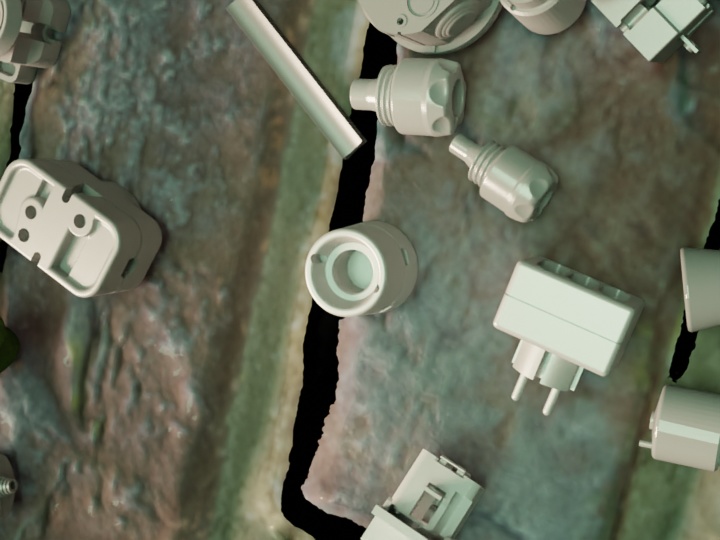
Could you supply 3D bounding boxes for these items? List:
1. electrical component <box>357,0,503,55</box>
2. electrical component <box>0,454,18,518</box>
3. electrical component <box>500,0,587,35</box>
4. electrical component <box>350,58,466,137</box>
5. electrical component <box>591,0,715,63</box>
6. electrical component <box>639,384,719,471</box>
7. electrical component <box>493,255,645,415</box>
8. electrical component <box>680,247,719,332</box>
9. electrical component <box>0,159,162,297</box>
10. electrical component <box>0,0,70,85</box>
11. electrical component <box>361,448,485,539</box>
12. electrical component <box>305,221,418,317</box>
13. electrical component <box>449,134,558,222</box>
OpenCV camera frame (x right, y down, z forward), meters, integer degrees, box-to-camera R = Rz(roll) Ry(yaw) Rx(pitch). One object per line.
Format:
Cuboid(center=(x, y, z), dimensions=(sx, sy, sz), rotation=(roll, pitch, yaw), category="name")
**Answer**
Cuboid(center=(0.036, -0.161, 0.588), dimensions=(0.080, 0.051, 0.080), rotation=(0, 91, 27), category="electrical component")
Cuboid(center=(-0.272, 0.150, 0.743), dimensions=(0.081, 0.043, 0.043), rotation=(-7, 92, 22), category="electrical component")
Cuboid(center=(0.090, -0.151, 0.560), dimensions=(0.040, 0.078, 0.040), rotation=(-5, 80, 29), category="electrical component")
Cuboid(center=(0.026, -0.098, 0.605), dimensions=(0.062, 0.043, 0.043), rotation=(6, 97, 22), category="electrical component")
Cuboid(center=(0.157, -0.142, 0.549), dimensions=(0.066, 0.048, 0.055), rotation=(50, 116, 11), category="electrical component")
Cuboid(center=(0.187, 0.085, 0.558), dimensions=(0.078, 0.040, 0.040), rotation=(9, 98, 20), category="electrical component")
Cuboid(center=(0.106, 0.040, 0.582), dimensions=(0.066, 0.047, 0.076), rotation=(24, 103, 18), category="electrical component")
Cuboid(center=(0.199, 0.007, 0.547), dimensions=(0.065, 0.044, 0.044), rotation=(-5, 92, 17), category="electrical component")
Cuboid(center=(-0.177, -0.028, 0.682), dimensions=(0.095, 0.059, 0.053), rotation=(35, 106, 16), category="electrical component")
Cuboid(center=(-0.230, -0.162, 0.693), dimensions=(0.058, 0.057, 0.078), rotation=(24, 103, 18), category="electrical component")
Cuboid(center=(0.038, 0.137, 0.606), dimensions=(0.042, 0.081, 0.063), rotation=(32, 83, 16), category="electrical component")
Cuboid(center=(0.000, 0.000, 0.621), dimensions=(0.055, 0.047, 0.055), rotation=(2, 95, 21), category="electrical component")
Cuboid(center=(0.077, -0.054, 0.593), dimensions=(0.061, 0.035, 0.035), rotation=(36, 106, 18), category="electrical component")
